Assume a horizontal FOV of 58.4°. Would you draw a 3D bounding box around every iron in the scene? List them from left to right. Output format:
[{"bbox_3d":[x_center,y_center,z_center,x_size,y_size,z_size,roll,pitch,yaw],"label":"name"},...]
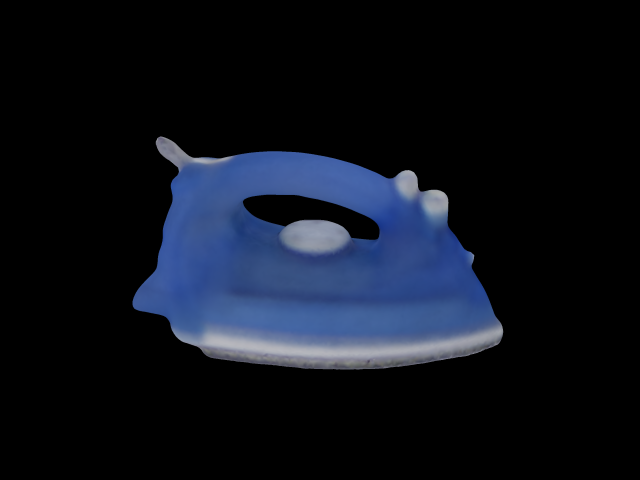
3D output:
[{"bbox_3d":[0.004,0.001,0.400,0.258,0.141,0.118,4,28,7],"label":"iron"}]
